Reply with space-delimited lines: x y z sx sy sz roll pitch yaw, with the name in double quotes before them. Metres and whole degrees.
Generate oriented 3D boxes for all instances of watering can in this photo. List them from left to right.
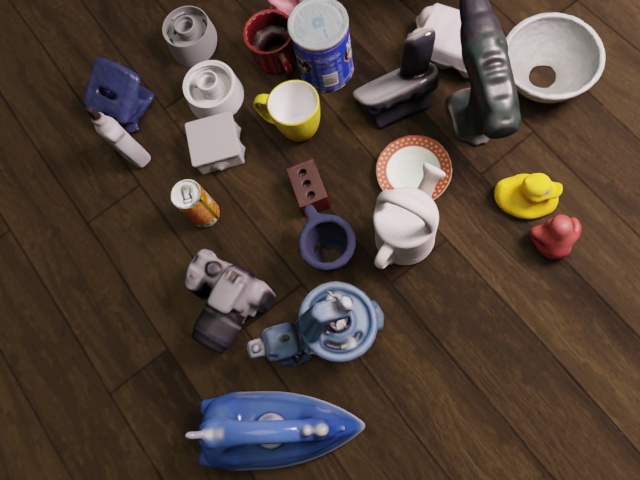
"watering can" 0.134 -0.038 0.884 0.100 0.194 0.173 8 76 9

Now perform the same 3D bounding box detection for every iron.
"iron" -0.065 0.281 0.847 0.258 0.141 0.118 -5 74 6

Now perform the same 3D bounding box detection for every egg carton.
"egg carton" 0.234 -0.356 1.026 0.150 0.069 0.107 23 78 12

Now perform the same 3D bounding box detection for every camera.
"camera" -0.166 0.103 0.930 0.143 0.101 0.137 27 79 13

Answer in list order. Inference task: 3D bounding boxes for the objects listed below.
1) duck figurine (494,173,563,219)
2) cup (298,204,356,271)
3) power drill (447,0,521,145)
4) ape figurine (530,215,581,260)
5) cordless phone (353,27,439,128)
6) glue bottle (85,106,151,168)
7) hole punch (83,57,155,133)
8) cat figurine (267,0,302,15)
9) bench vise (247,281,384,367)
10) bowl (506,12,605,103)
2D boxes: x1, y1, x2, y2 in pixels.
"duck figurine" 0.340 -0.080 0.928 0.104 0.086 0.077 9 76 9
"cup" 0.009 0.003 0.939 0.091 0.095 0.117 -28 73 -1
"power drill" 0.257 -0.254 0.922 0.075 0.208 0.229 -13 73 3
"ape figurine" 0.374 -0.012 0.902 0.077 0.092 0.076 7 75 9
"cordless phone" 0.127 -0.281 0.957 0.147 0.185 0.094 -28 73 -1
"glue bottle" -0.358 -0.186 0.995 0.078 0.173 0.037 37 82 15
"hole punch" -0.379 -0.268 1.063 0.108 0.091 0.101 26 79 13
"cat figurine" -0.038 -0.451 1.059 0.127 0.118 0.067 -13 73 3
"bench vise" -0.005 0.138 0.838 0.207 0.220 0.121 -36 73 -4
"bowl" 0.394 -0.301 0.988 0.167 0.075 0.167 -2 74 6
